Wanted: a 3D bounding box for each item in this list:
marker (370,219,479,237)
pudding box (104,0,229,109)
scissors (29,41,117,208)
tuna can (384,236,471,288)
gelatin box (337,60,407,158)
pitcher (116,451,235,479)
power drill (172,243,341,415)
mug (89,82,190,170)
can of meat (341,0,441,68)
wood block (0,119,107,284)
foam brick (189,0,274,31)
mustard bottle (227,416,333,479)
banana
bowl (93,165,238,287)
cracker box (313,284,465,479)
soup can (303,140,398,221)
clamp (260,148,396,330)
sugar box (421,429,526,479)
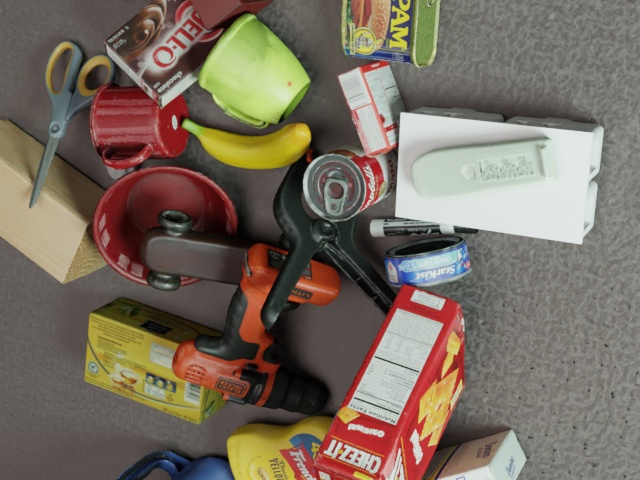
[{"bbox_3d":[0.111,-0.014,1.114,0.121,0.020,0.020,-2,104,27],"label":"marker"},{"bbox_3d":[-0.160,-0.210,1.147,0.113,0.039,0.090,-43,80,-12],"label":"pudding box"},{"bbox_3d":[-0.285,-0.135,1.231,0.096,0.016,0.202,-2,77,13],"label":"scissors"},{"bbox_3d":[0.109,0.022,1.087,0.086,0.086,0.034,-7,100,28],"label":"tuna can"},{"bbox_3d":[0.057,-0.133,1.075,0.030,0.073,0.089,-17,97,30],"label":"gelatin box"},{"bbox_3d":[-0.189,0.355,1.240,0.149,0.242,0.145,3,107,32],"label":"pitcher"},{"bbox_3d":[-0.049,0.105,1.167,0.184,0.057,0.188,19,118,-17],"label":"power drill"},{"bbox_3d":[-0.202,-0.123,1.188,0.082,0.117,0.093,1,136,21],"label":"mug"},{"bbox_3d":[0.070,-0.226,1.053,0.084,0.057,0.102,12,109,26],"label":"can of meat"},{"bbox_3d":[-0.344,-0.049,1.290,0.206,0.090,0.091,35,116,14],"label":"wood block"},{"bbox_3d":[-0.095,-0.256,1.114,0.051,0.078,0.053,-30,90,28],"label":"foam brick"},{"bbox_3d":[-0.009,0.251,1.226,0.192,0.058,0.096,-13,102,28],"label":"mustard bottle"},{"bbox_3d":[-0.069,-0.101,1.141,0.198,0.069,0.037,6,73,44],"label":"banana"},{"bbox_3d":[-0.174,-0.026,1.207,0.162,0.055,0.162,-4,124,-5],"label":"bowl"},{"bbox_3d":[0.076,0.178,1.045,0.072,0.213,0.164,16,146,20],"label":"cracker box"},{"bbox_3d":[0.034,-0.063,1.089,0.069,0.102,0.068,7,107,24],"label":"soup can"},{"bbox_3d":[-0.007,0.001,1.107,0.036,0.164,0.210,-45,57,52],"label":"clamp"},{"bbox_3d":[0.125,0.260,1.143,0.176,0.093,0.048,-20,96,30],"label":"sugar box"}]
